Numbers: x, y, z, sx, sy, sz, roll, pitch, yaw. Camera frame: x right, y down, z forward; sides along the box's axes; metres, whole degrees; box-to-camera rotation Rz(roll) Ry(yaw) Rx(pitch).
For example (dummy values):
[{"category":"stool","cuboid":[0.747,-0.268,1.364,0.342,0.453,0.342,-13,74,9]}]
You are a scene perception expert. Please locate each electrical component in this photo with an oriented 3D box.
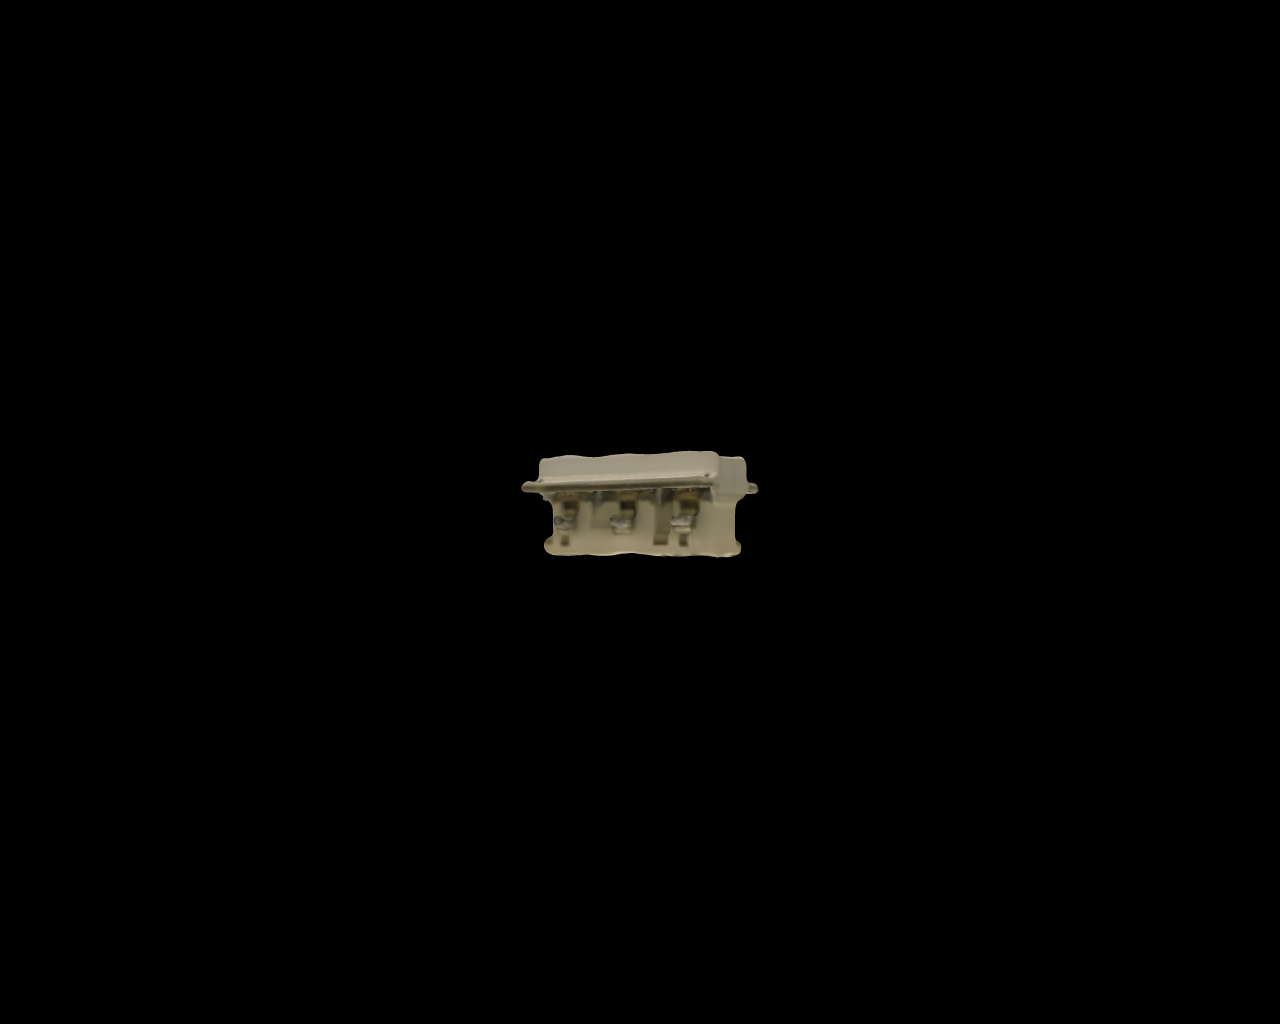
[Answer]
[{"category":"electrical component","cuboid":[0.001,-0.003,0.650,0.121,0.063,0.079,0,0,28]}]
